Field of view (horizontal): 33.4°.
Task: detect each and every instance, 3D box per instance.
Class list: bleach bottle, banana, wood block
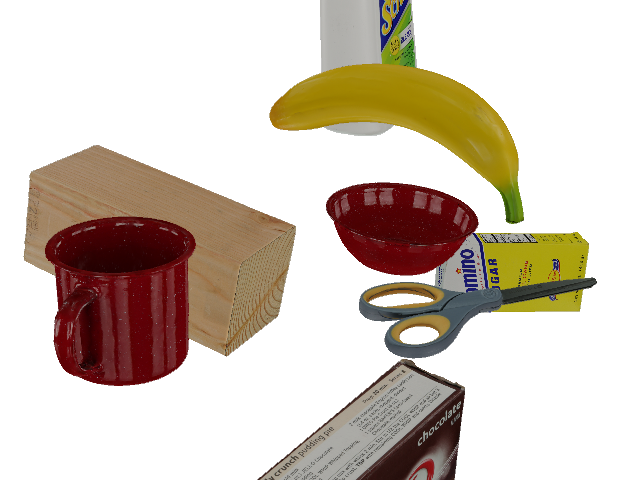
[{"bbox_3d":[0.034,-0.219,0.867,0.068,0.251,0.102,11,36,26],"label":"bleach bottle"},{"bbox_3d":[0.048,-0.076,0.667,0.198,0.070,0.037,26,10,34],"label":"banana"},{"bbox_3d":[-0.136,0.004,0.892,0.206,0.090,0.090,22,28,20],"label":"wood block"}]

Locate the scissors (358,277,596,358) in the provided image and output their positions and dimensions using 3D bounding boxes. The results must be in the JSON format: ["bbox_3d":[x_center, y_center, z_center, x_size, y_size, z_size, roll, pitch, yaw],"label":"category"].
[{"bbox_3d":[0.132,0.060,0.866,0.202,0.016,0.096,0,35,1],"label":"scissors"}]

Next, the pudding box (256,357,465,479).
[{"bbox_3d":[0.015,0.117,0.459,0.039,0.090,0.113,25,41,30],"label":"pudding box"}]

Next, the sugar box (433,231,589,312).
[{"bbox_3d":[0.229,0.039,1.291,0.176,0.093,0.048,-2,21,-9],"label":"sugar box"}]

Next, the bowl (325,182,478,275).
[{"bbox_3d":[0.083,-0.007,1.135,0.162,0.055,0.162,4,25,-2],"label":"bowl"}]

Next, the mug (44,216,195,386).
[{"bbox_3d":[-0.129,0.044,0.669,0.093,0.081,0.117,9,24,16],"label":"mug"}]
